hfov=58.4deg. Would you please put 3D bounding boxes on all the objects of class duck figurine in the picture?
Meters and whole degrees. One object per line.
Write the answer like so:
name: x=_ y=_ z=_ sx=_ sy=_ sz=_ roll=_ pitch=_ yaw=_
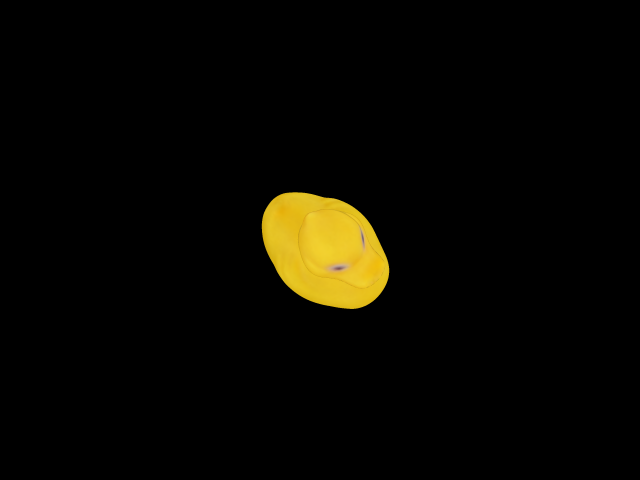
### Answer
duck figurine: x=0.004 y=0.001 z=0.400 sx=0.104 sy=0.086 sz=0.077 roll=38 pitch=81 yaw=8
